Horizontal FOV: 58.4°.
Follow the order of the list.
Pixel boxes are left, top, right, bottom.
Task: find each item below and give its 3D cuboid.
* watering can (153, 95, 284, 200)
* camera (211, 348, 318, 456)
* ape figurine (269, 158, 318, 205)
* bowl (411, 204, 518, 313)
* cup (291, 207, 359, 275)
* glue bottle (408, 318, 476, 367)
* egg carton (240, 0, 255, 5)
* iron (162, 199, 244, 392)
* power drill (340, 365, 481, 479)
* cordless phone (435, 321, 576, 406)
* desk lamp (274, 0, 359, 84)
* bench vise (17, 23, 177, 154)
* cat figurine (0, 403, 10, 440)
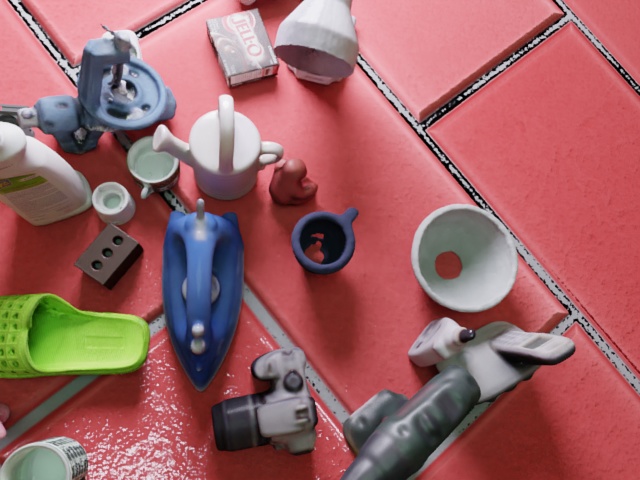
[{"bbox_3d":[-0.141,-0.130,0.805,0.173,0.194,0.101,-20,80,-13],"label":"watering can"},{"bbox_3d":[-0.078,0.226,0.777,0.137,0.100,0.143,-8,78,-11],"label":"camera"},{"bbox_3d":[-0.041,-0.094,0.865,0.076,0.092,0.078,-29,82,-14],"label":"ape figurine"},{"bbox_3d":[0.213,0.033,0.885,0.167,0.074,0.167,2,76,-9],"label":"bowl"},{"bbox_3d":[0.008,0.003,0.848,0.091,0.095,0.118,43,74,3],"label":"cup"},{"bbox_3d":[0.178,0.140,0.801,0.037,0.173,0.078,42,74,3],"label":"glue bottle"},{"bbox_3d":[-0.085,-0.459,0.960,0.150,0.069,0.107,-21,81,-13],"label":"egg carton"},{"bbox_3d":[-0.161,0.074,0.779,0.119,0.141,0.258,0,76,-9],"label":"iron"},{"bbox_3d":[0.097,0.252,0.743,0.230,0.208,0.075,-37,84,-15],"label":"power drill"},{"bbox_3d":[0.257,0.171,0.801,0.148,0.185,0.094,-30,82,-15],"label":"cordless phone"},{"bbox_3d":[0.004,-0.322,0.865,0.118,0.213,0.203,14,75,-5],"label":"desk lamp"},{"bbox_3d":[-0.303,-0.192,0.781,0.208,0.219,0.121,-37,84,-15],"label":"bench vise"},{"bbox_3d":[-0.445,0.218,0.710,0.128,0.117,0.067,40,74,2],"label":"cat figurine"}]
